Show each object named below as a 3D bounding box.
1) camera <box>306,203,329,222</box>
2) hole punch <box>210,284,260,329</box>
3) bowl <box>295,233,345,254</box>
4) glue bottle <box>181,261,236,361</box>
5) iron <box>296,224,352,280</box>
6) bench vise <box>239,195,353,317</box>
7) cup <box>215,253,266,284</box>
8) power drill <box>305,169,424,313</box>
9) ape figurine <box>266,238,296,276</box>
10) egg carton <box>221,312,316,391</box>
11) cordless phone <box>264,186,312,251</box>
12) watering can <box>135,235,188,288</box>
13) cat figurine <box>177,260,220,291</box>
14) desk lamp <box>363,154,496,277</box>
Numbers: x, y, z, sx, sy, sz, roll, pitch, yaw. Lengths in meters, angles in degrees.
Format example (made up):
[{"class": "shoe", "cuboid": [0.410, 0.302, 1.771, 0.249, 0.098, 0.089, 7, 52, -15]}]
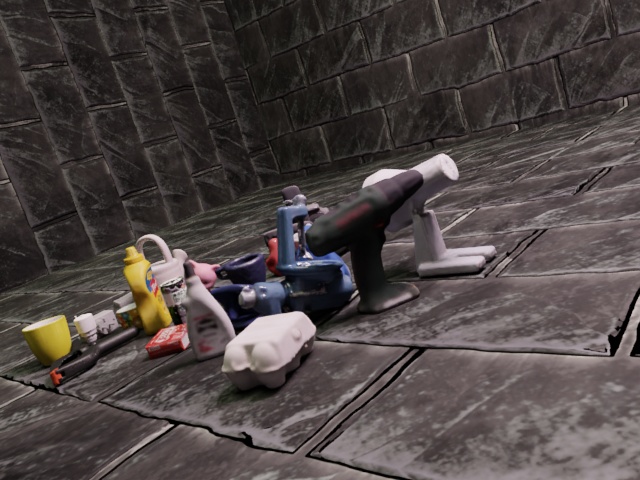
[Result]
[{"class": "camera", "cuboid": [-0.026, -0.050, 1.707, 0.143, 0.101, 0.136, -18, 12, -4]}, {"class": "hole punch", "cuboid": [-0.148, 0.117, 1.121, 0.108, 0.091, 0.101, -11, 13, 28]}, {"class": "bowl", "cuboid": [0.013, 0.005, 1.455, 0.167, 0.075, 0.167, -16, 11, 4]}, {"class": "glue bottle", "cuboid": [-0.204, 0.118, 0.987, 0.078, 0.173, 0.037, -19, 12, -8]}, {"class": "iron", "cuboid": [-0.010, 0.028, 1.215, 0.118, 0.141, 0.258, -17, 11, 2]}, {"class": "bench vise", "cuboid": [-0.046, 0.043, 0.996, 0.121, 0.220, 0.208, -7, 16, 42]}, {"class": "cup", "cuboid": [-0.168, 0.090, 1.267, 0.117, 0.095, 0.092, -15, 12, 12]}, {"class": "power drill", "cuboid": [0.097, 0.008, 0.981, 0.230, 0.208, 0.075, -20, 12, -14]}, {"class": "ape figurine", "cuboid": [-0.100, 0.038, 1.421, 0.078, 0.092, 0.076, -17, 12, 0]}, {"class": "egg carton", "cuboid": [-0.072, 0.162, 0.852, 0.107, 0.069, 0.150, -12, 13, 26]}, {"class": "cordless phone", "cuboid": [-0.093, -0.051, 1.598, 0.147, 0.185, 0.094, -16, 12, 5]}, {"class": "watering can", "cuboid": [-0.387, 0.077, 1.397, 0.101, 0.194, 0.173, -16, 12, 6]}, {"class": "cat figurine", "cuboid": [-0.286, 0.100, 1.337, 0.127, 0.118, 0.067, -10, 14, 32]}, {"class": "desk lamp", "cuboid": [0.199, -0.046, 1.075, 0.202, 0.214, 0.118, -8, 15, 38]}]
